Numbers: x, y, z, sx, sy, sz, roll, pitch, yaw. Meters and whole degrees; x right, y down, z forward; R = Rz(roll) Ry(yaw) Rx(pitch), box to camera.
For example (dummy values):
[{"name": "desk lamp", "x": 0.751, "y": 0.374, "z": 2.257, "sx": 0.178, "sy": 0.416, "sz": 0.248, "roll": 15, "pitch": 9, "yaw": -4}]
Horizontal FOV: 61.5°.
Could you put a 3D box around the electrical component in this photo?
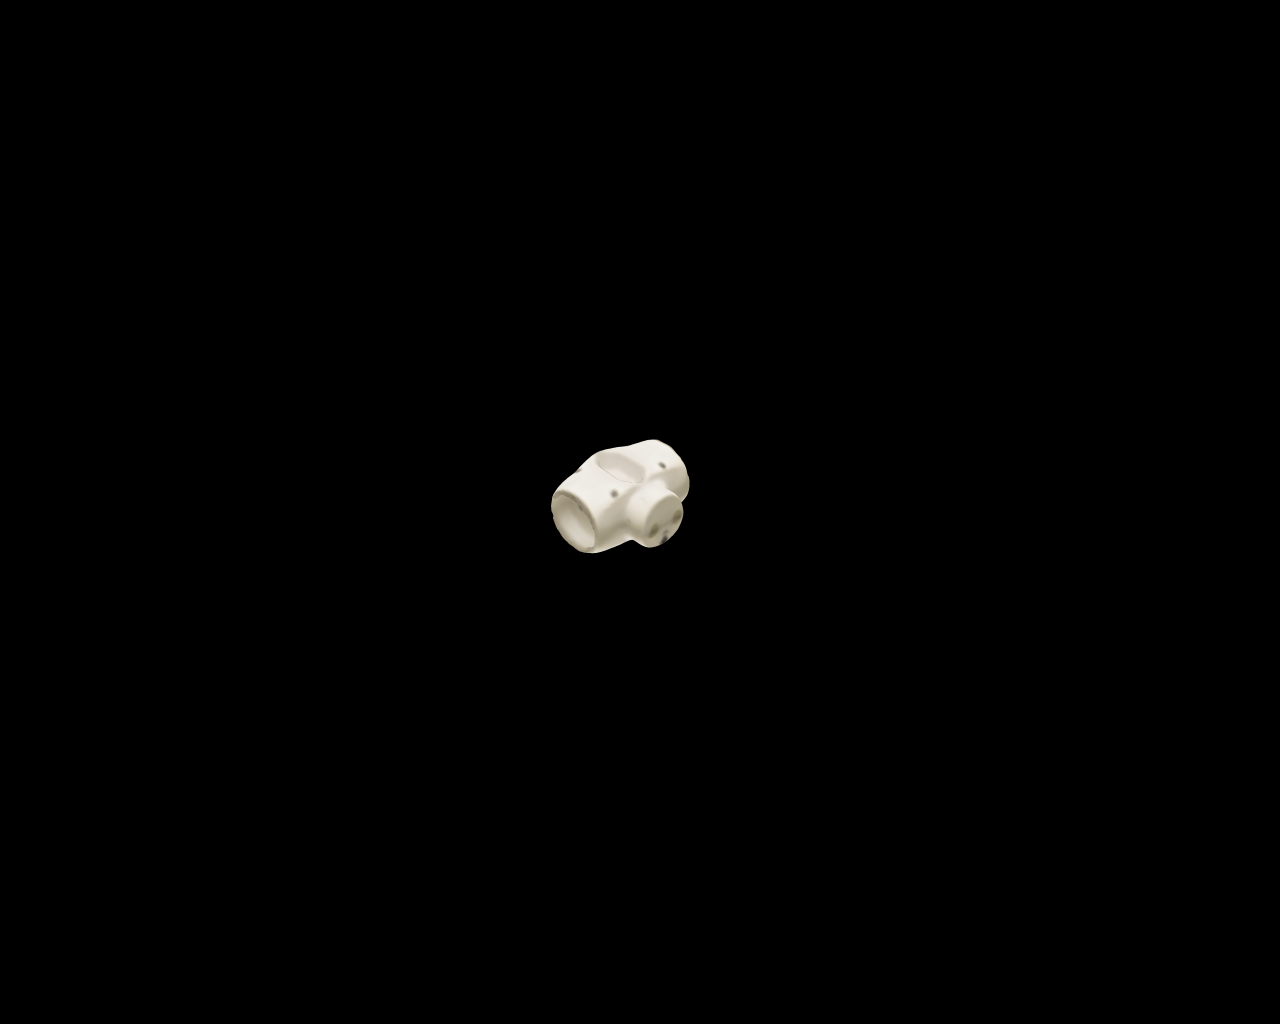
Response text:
[{"name": "electrical component", "x": 0.001, "y": -0.003, "z": 0.650, "sx": 0.077, "sy": 0.043, "sz": 0.079, "roll": -29, "pitch": 46, "yaw": -33}]
